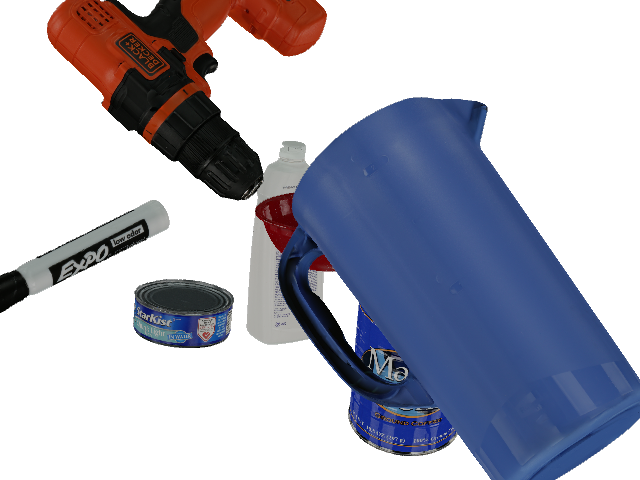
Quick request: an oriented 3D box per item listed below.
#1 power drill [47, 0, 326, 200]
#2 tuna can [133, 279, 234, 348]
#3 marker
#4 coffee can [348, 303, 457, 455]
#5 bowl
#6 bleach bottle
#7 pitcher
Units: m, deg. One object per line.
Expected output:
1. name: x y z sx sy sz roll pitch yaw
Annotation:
1. power drill: -0.075 -0.134 0.775 0.187 0.184 0.057 -46 0 -41
2. tuna can: -0.119 0.063 0.926 0.086 0.034 0.086 6 16 -2
3. marker: -0.135 0.009 0.580 0.120 0.020 0.020 -30 18 -35
4. coffee can: 0.080 0.102 0.936 0.103 0.140 0.103 3 31 -2
5. bowl: 0.013 -0.007 1.112 0.162 0.055 0.162 0 17 0
6. bleach bottle: -0.036 0.001 1.327 0.102 0.251 0.068 -8 23 -33
7. pitcher: 0.087 0.042 0.690 0.144 0.243 0.149 -20 -27 -28
